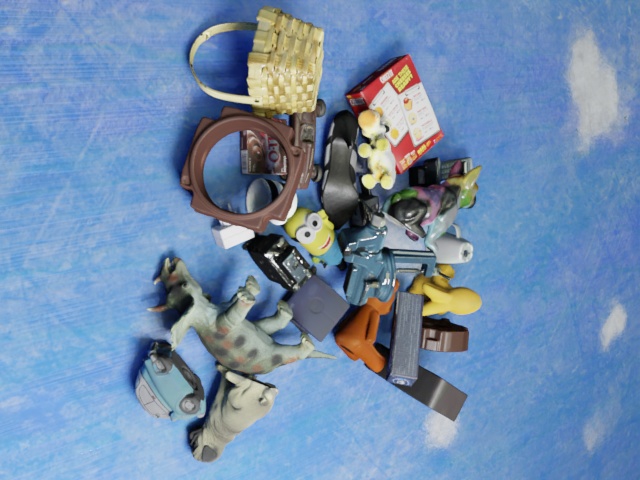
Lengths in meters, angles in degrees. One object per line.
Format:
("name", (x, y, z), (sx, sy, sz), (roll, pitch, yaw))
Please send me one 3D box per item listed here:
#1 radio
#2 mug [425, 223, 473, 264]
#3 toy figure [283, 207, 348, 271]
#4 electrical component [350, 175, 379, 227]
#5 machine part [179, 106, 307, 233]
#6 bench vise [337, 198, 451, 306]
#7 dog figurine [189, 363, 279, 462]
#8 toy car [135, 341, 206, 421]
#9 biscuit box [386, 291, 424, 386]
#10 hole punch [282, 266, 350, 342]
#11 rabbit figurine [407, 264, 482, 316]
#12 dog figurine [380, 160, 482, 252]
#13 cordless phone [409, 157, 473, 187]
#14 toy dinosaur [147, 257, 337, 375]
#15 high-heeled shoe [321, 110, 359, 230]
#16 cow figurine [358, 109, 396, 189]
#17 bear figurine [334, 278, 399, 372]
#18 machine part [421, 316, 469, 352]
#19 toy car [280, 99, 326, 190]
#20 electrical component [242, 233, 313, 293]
("radio", (0.225, 0.331, 1.264), (0.131, 0.230, 0.073), (36, 82, -36))
("mug", (0.334, 0.012, 1.353), (0.081, 0.107, 0.109), (5, 97, -35))
("toy figure", (-0.004, 0.000, 1.150), (0.180, 0.089, 0.082), (39, 59, -41))
("electrical component", (0.096, -0.081, 1.203), (0.048, 0.075, 0.119), (-23, 114, -28))
("machine part", (-0.138, -0.127, 0.980), (0.201, 0.087, 0.201), (18, 86, 2))
("bench vise", (0.151, 0.041, 1.140), (0.241, 0.129, 0.223), (4, 109, -15))
("dog figurine", (-0.171, 0.358, 1.051), (0.121, 0.172, 0.190), (25, 77, -22))
("toy car", (-0.288, 0.275, 1.000), (0.103, 0.109, 0.161), (-35, 107, -4))
("biscuit box", (0.191, 0.220, 1.208), (0.063, 0.059, 0.203), (10, 61, 3))
("hole punch", (-0.013, 0.145, 1.164), (0.142, 0.092, 0.115), (-49, 116, -13))
("rabbit figurine", (0.308, 0.131, 1.318), (0.162, 0.173, 0.121), (0, 102, -37))
("dog figurine", (0.259, -0.098, 1.192), (0.191, 0.109, 0.219), (38, 86, -30))
("cordless phone", (0.314, -0.135, 1.334), (0.184, 0.089, 0.146), (-13, 105, -35))
("toy dinosaur", (-0.148, 0.189, 1.038), (0.192, 0.131, 0.404), (-38, 119, 11))
("high-heeled shoe", (0.040, -0.155, 1.179), (0.086, 0.145, 0.248), (3, 127, -11))
("cow figurine", (0.125, -0.196, 1.143), (0.098, 0.068, 0.167), (-41, 125, -63))
("bear figurine", (0.120, 0.181, 1.241), (0.131, 0.120, 0.196), (49, 66, -33))
("machine part", (0.276, 0.227, 1.318), (0.179, 0.179, 0.056), (5, 94, -33))
("toy car", (-0.034, -0.205, 1.114), (0.089, 0.053, 0.202), (-2, 98, -36))
("electrical component", (-0.080, 0.043, 1.074), (0.058, 0.134, 0.114), (-49, 118, -18))
